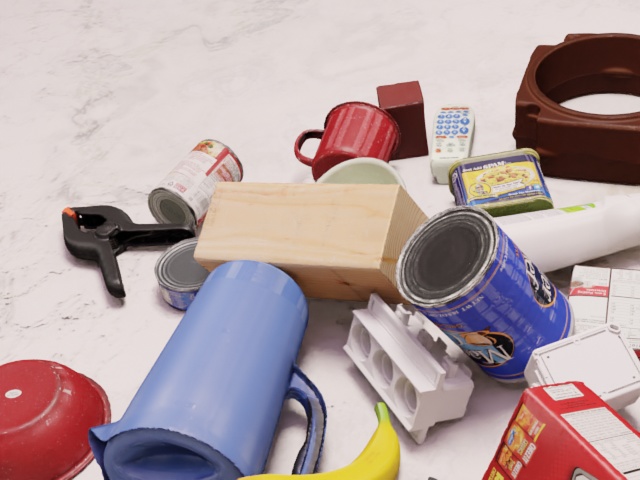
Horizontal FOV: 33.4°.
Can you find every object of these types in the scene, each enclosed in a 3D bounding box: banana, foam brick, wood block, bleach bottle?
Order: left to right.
[{"bbox_3d":[-0.007,0.002,1.047,0.206,0.090,0.090,3,67,30],"label":"wood block"},{"bbox_3d":[0.011,0.193,0.868,0.070,0.037,0.197,44,33,22],"label":"banana"},{"bbox_3d":[0.098,-0.142,1.266,0.053,0.078,0.051,-8,41,3],"label":"foam brick"},{"bbox_3d":[0.238,-0.003,1.063,0.250,0.068,0.102,-12,10,-4],"label":"bleach bottle"}]

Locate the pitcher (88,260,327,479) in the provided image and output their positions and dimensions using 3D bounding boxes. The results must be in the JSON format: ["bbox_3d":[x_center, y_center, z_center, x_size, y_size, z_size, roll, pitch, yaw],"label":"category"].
[{"bbox_3d":[-0.079,0.133,0.944,0.145,0.149,0.242,-21,28,30],"label":"pitcher"}]

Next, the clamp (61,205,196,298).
[{"bbox_3d":[-0.236,0.007,1.193,0.172,0.039,0.120,13,40,32],"label":"clamp"}]

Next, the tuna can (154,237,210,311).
[{"bbox_3d":[-0.131,0.036,1.135,0.086,0.034,0.086,-7,39,5],"label":"tuna can"}]

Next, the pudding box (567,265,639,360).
[{"bbox_3d":[0.275,0.074,0.995,0.090,0.039,0.113,4,43,17],"label":"pudding box"}]

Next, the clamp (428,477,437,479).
[{"bbox_3d":[0.082,0.272,0.800,0.164,0.036,0.210,-29,42,-25],"label":"clamp"}]

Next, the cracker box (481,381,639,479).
[{"bbox_3d":[0.197,0.224,0.718,0.071,0.164,0.214,-3,35,-37],"label":"cracker box"}]

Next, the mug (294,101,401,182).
[{"bbox_3d":[0.027,-0.100,1.220,0.117,0.093,0.081,12,48,10],"label":"mug"}]

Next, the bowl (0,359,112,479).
[{"bbox_3d":[-0.280,0.163,0.999,0.162,0.055,0.162,-6,39,5],"label":"bowl"}]

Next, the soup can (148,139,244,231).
[{"bbox_3d":[-0.143,-0.061,1.229,0.069,0.068,0.102,14,45,27],"label":"soup can"}]

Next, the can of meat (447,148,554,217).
[{"bbox_3d":[0.195,-0.047,1.145,0.102,0.057,0.084,-9,41,3],"label":"can of meat"}]

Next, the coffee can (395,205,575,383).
[{"bbox_3d":[0.148,0.050,0.947,0.103,0.140,0.103,-27,41,26],"label":"coffee can"}]
